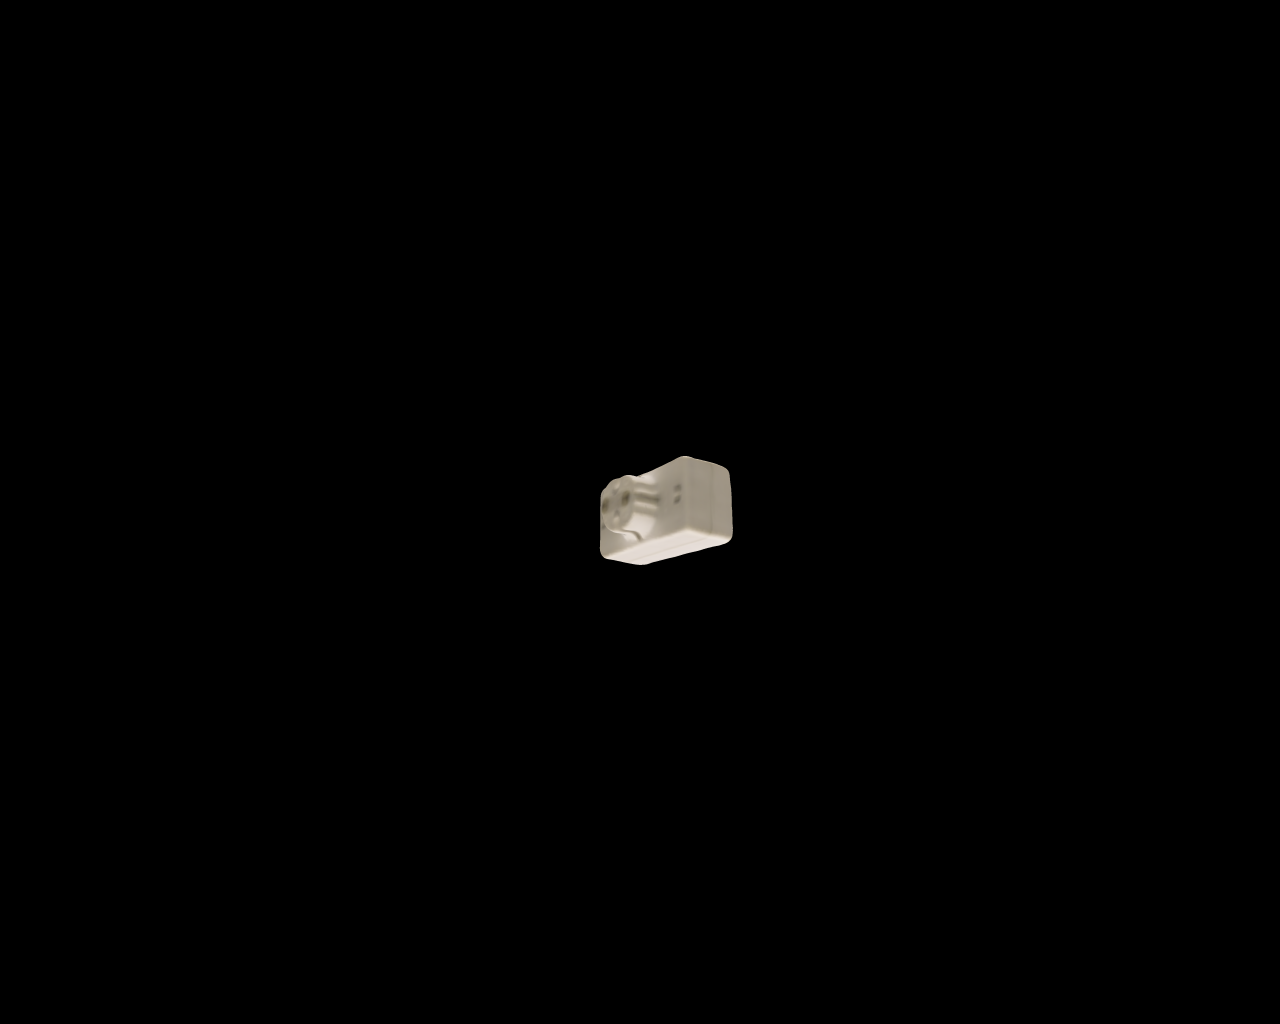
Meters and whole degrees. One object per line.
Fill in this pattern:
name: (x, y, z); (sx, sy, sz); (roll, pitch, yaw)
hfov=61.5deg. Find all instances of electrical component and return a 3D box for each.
electrical component: (0.001, -0.003, 0.650); (0.076, 0.047, 0.083); (14, -22, -38)
